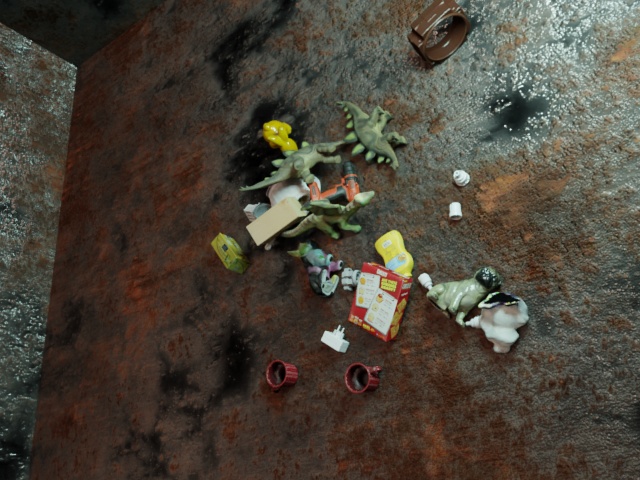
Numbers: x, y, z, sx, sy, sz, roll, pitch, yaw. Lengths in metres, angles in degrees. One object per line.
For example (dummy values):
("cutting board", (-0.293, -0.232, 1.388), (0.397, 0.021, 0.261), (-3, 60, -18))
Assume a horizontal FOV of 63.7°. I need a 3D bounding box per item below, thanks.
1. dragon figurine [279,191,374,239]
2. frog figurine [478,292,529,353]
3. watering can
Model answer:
("dragon figurine", (0.006, -0.093, 1.851), (0.409, 0.124, 0.239), (-15, -26, 13))
("frog figurine", (0.529, 0.236, 1.479), (0.137, 0.158, 0.124), (-15, 14, 8))
("watering can", (-0.146, -0.141, 2.077), (0.228, 0.345, 0.103), (51, 12, 34))
